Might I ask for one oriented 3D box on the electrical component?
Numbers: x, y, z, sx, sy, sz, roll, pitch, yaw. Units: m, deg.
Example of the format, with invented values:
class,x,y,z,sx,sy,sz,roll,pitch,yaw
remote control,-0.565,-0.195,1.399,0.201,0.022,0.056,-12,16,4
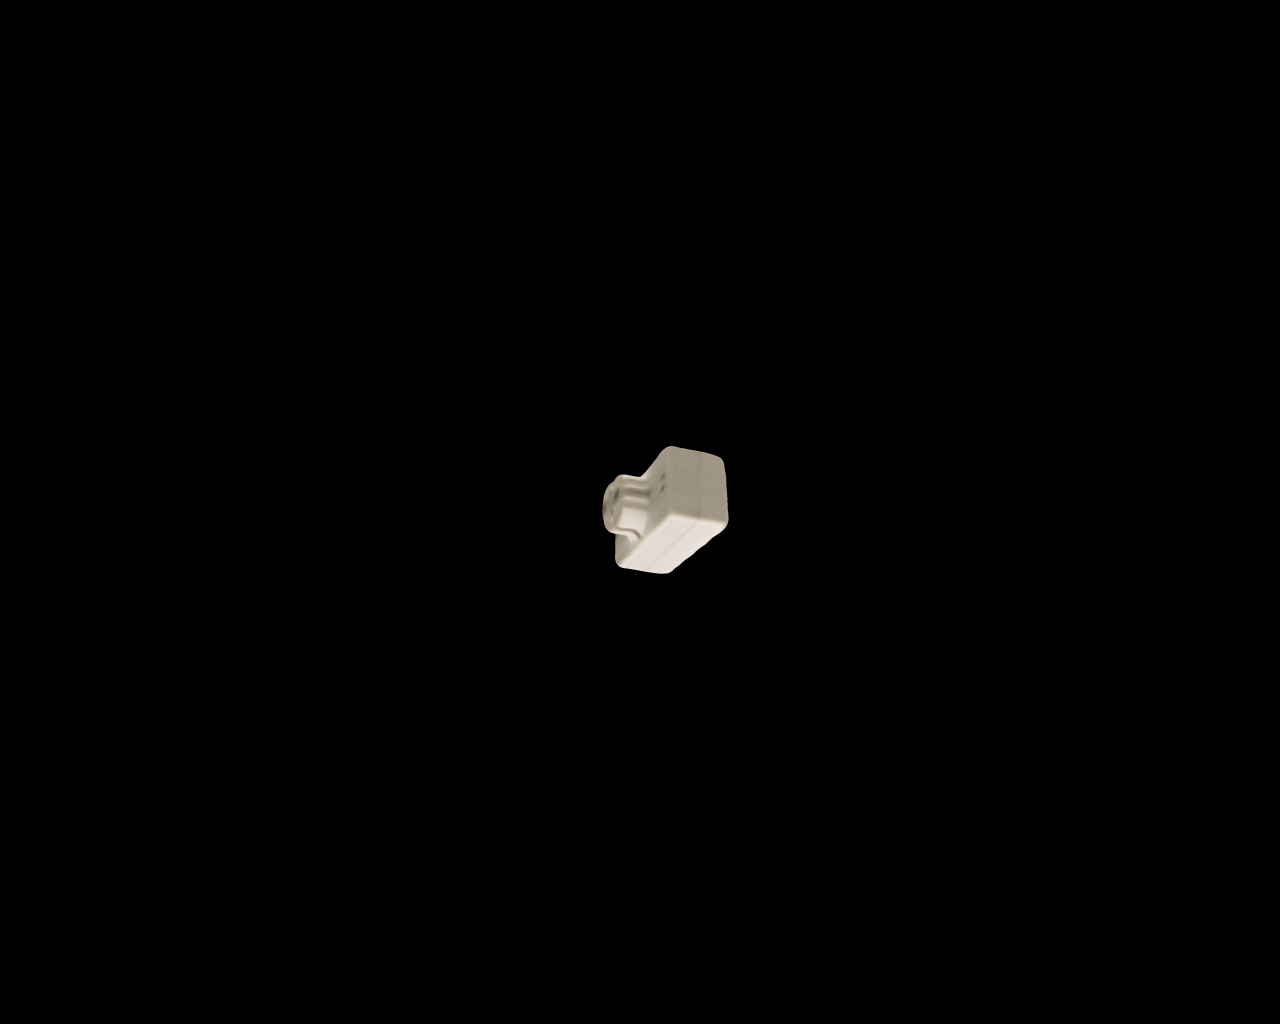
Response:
class,x,y,z,sx,sy,sz,roll,pitch,yaw
electrical component,0.001,-0.003,0.650,0.076,0.047,0.083,11,-29,-21
